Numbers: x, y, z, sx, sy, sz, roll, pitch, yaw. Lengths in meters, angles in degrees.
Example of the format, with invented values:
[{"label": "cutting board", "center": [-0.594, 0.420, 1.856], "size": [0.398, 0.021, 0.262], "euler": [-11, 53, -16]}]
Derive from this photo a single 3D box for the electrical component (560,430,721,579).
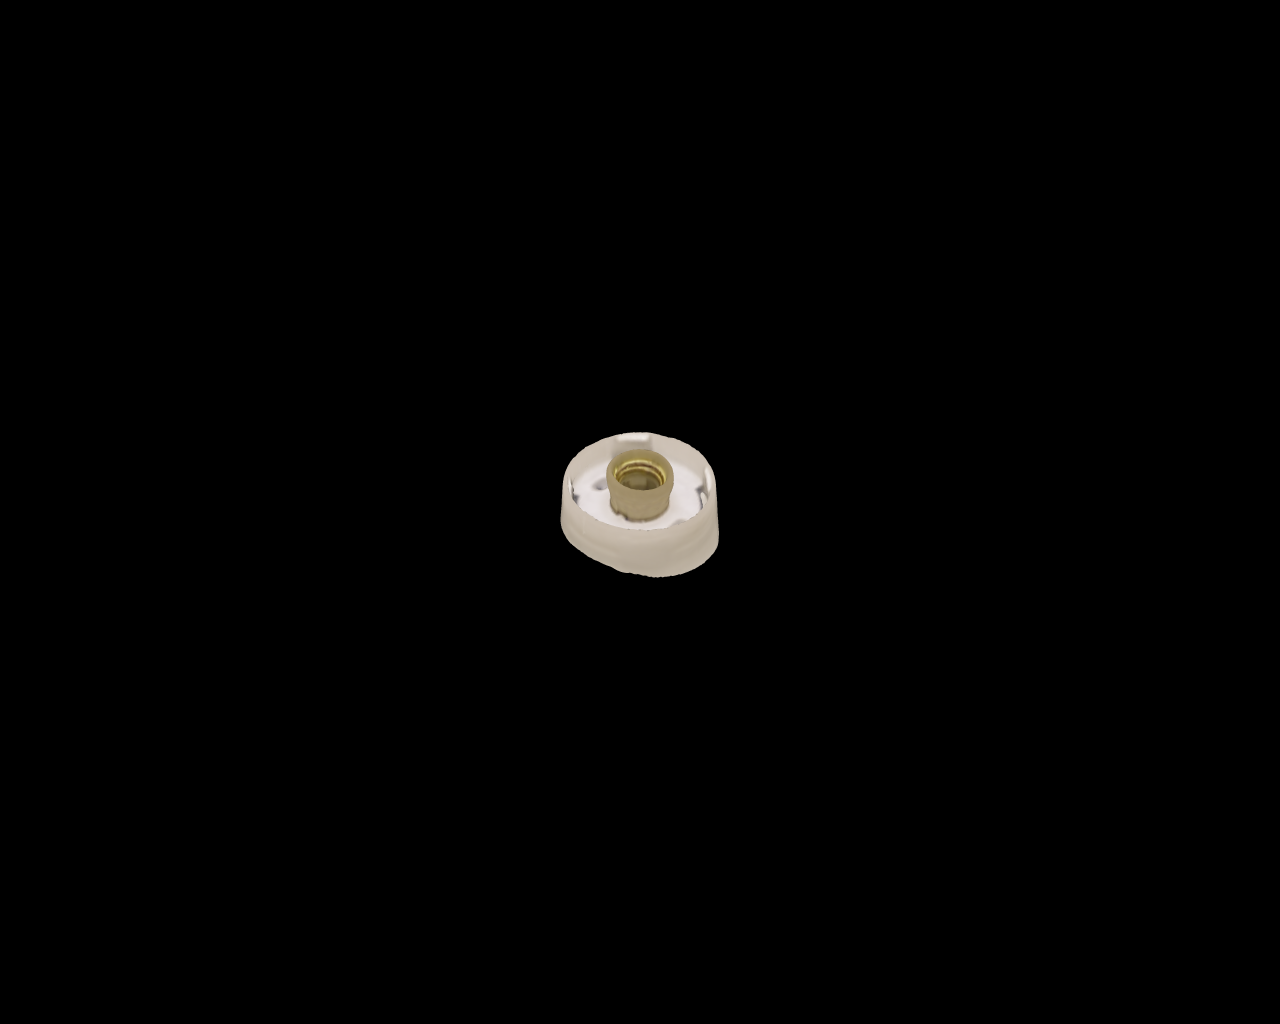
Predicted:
[{"label": "electrical component", "center": [0.001, -0.003, 0.650], "size": [0.099, 0.064, 0.099], "euler": [0, 43, 0]}]
